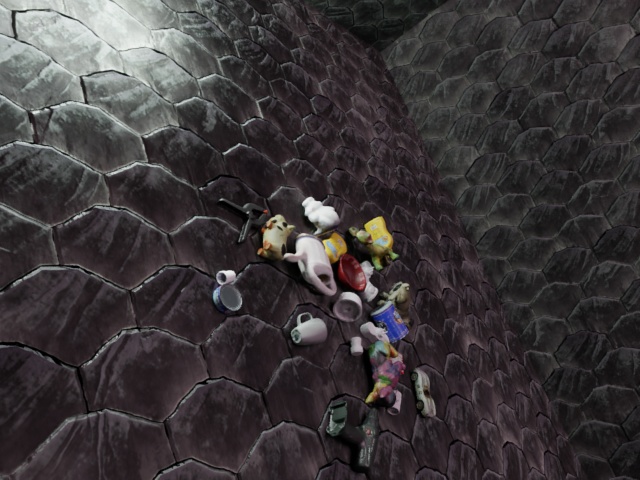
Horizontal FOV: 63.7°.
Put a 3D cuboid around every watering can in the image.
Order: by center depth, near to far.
[{"bbox_3d":[-0.039,0.067,1.820,0.342,0.103,0.229,45,20,-46],"label":"watering can"}]

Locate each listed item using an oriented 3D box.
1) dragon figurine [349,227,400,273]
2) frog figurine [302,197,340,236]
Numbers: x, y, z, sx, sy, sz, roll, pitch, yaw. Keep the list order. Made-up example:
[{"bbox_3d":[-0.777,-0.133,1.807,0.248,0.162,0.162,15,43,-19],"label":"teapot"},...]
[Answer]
[{"bbox_3d":[0.228,0.025,2.282,0.244,0.122,0.408,48,0,8],"label":"dragon figurine"},{"bbox_3d":[0.006,-0.105,2.090,0.139,0.121,0.159,-22,93,-41],"label":"frog figurine"}]
